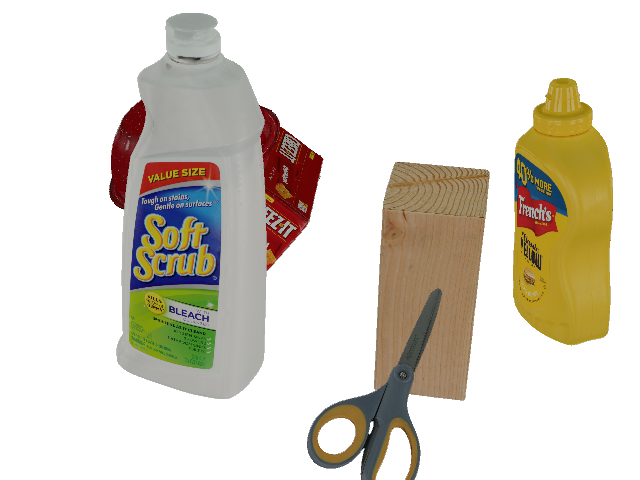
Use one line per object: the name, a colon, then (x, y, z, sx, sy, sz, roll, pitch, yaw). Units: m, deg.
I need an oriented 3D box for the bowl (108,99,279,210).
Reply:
bowl: (-0.119, -0.093, 0.915, 0.162, 0.055, 0.162, -17, 33, 11)

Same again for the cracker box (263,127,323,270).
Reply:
cracker box: (-0.093, 0.001, 1.110, 0.072, 0.214, 0.164, 36, 24, -12)

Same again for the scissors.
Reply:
scissors: (0.045, 0.112, 0.850, 0.096, 0.201, 0.016, 11, -37, -3)

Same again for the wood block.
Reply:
wood block: (0.103, 0.040, 1.006, 0.091, 0.206, 0.090, 6, 33, 9)

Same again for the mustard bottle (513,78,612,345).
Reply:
mustard bottle: (0.177, -0.026, 0.783, 0.058, 0.192, 0.096, -12, 28, -12)

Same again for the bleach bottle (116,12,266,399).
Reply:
bleach bottle: (-0.084, -0.020, 0.669, 0.103, 0.251, 0.068, 15, 36, 19)
